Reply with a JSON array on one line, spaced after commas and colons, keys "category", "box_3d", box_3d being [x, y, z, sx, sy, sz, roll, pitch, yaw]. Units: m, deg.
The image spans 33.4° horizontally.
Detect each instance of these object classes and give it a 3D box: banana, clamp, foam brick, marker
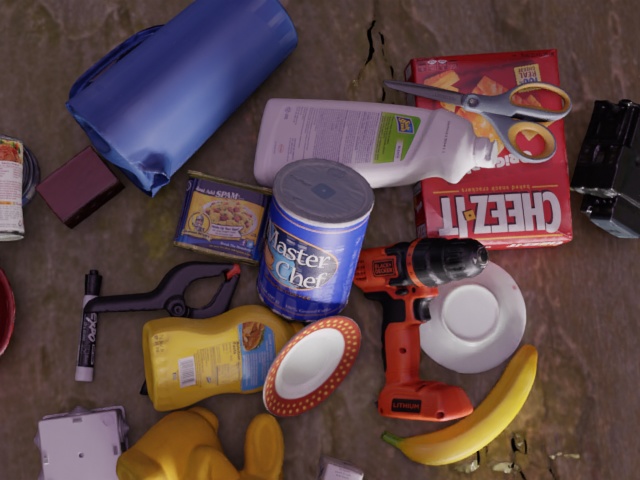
[{"category": "banana", "box_3d": [0.167, 0.191, 1.162, 0.197, 0.037, 0.069, -31, 87, -6]}, {"category": "clamp", "box_3d": [-0.155, 0.087, 1.156, 0.171, 0.039, 0.120, -25, 101, -8]}, {"category": "foam brick", "box_3d": [-0.260, -0.057, 1.158, 0.078, 0.053, 0.051, -39, 87, -6]}, {"category": "marker", "box_3d": [-0.251, 0.093, 1.159, 0.020, 0.020, 0.121, 4, 83, -3]}]

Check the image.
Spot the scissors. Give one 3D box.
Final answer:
[{"category": "scissors", "box_3d": [0.169, -0.128, 1.135, 0.201, 0.016, 0.096, -3, 85, -4]}]

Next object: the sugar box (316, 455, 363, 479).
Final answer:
[{"category": "sugar box", "box_3d": [0.000, 0.318, 1.111, 0.048, 0.093, 0.176, 19, 83, -2]}]

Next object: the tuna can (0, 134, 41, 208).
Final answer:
[{"category": "tuna can", "box_3d": [-0.351, -0.072, 1.165, 0.086, 0.034, 0.086, 0, 84, -3]}]

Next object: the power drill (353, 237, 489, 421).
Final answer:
[{"category": "power drill", "box_3d": [0.110, 0.091, 1.112, 0.057, 0.185, 0.187, -4, 88, -38]}]

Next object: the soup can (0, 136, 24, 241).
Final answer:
[{"category": "soup can", "box_3d": [-0.342, -0.052, 1.110, 0.068, 0.068, 0.102, -3, 84, -4]}]

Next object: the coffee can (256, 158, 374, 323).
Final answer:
[{"category": "coffee can", "box_3d": [-0.007, 0.001, 1.106, 0.102, 0.140, 0.103, 7, 41, -6]}]

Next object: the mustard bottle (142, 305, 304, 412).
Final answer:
[{"category": "mustard bottle", "box_3d": [-0.089, 0.118, 1.132, 0.191, 0.058, 0.096, -9, 111, -18]}]

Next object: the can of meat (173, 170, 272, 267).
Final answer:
[{"category": "can of meat", "box_3d": [-0.103, -0.022, 1.162, 0.102, 0.057, 0.084, 13, 85, -1]}]

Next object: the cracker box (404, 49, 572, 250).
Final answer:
[{"category": "cracker box", "box_3d": [0.184, -0.097, 1.178, 0.164, 0.072, 0.214, -3, 84, -3]}]

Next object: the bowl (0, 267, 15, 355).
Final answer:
[{"category": "bowl", "box_3d": [-0.400, 0.079, 1.134, 0.162, 0.055, 0.162, 0, 84, -3]}]

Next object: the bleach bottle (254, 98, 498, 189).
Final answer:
[{"category": "bleach bottle", "box_3d": [0.060, -0.094, 1.129, 0.251, 0.068, 0.102, 7, 82, 21]}]

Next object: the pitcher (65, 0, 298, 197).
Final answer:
[{"category": "pitcher", "box_3d": [-0.149, -0.178, 1.149, 0.242, 0.145, 0.149, -44, 100, -10]}]
